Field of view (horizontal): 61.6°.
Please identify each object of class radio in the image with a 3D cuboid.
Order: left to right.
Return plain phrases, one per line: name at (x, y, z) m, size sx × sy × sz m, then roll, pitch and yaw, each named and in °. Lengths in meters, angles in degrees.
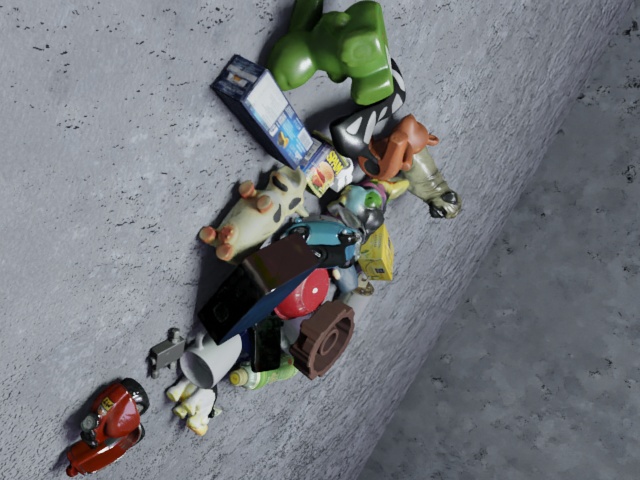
radio at (-0.110, 0.087, 0.913) m, size 0.131 × 0.073 × 0.229 m, roll -27°, pitch 165°, yaw -44°

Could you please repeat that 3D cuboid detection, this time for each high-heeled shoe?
high-heeled shoe at (0.076, -0.246, 0.937) m, size 0.145 × 0.086 × 0.248 m, roll 32°, pitch 60°, yaw -47°

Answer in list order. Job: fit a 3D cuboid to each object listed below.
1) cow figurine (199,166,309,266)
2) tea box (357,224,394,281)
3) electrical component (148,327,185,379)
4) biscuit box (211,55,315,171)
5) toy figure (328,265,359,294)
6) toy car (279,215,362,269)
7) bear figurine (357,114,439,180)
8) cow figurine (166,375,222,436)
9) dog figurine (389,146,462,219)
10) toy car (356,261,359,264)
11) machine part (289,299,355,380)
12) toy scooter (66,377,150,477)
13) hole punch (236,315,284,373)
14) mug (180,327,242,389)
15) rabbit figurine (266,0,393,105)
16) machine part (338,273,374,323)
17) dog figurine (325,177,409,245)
cow figurine at (-0.092, -0.040, 0.879) m, size 0.195 × 0.086 × 0.127 m, roll -51°, pitch 156°, yaw -5°
tea box at (0.142, 0.033, 1.356) m, size 0.169 × 0.068 × 0.098 m, roll 52°, pitch 41°, yaw -64°
electrical component at (-0.263, 0.193, 0.917) m, size 0.063 × 0.021 × 0.094 m, roll -24°, pitch 140°, yaw -48°
biscuit box at (-0.074, -0.176, 0.778) m, size 0.059 × 0.063 × 0.202 m, roll -55°, pitch 155°, yaw -6°
toy figure at (0.036, 0.040, 1.172) m, size 0.058 × 0.154 × 0.064 m, roll -22°, pitch -178°, yaw 4°
toy car at (-0.002, -0.003, 1.052) m, size 0.103 × 0.162 × 0.109 m, roll -96°, pitch -179°, yaw -46°
bear figurine at (0.162, -0.209, 1.098) m, size 0.196 × 0.120 × 0.131 m, roll -42°, pitch 147°, yaw -32°
cow figurine at (-0.237, 0.317, 1.063) m, size 0.098 × 0.068 × 0.167 m, roll -47°, pitch 155°, yaw -33°
dog figurine at (0.253, -0.149, 1.242) m, size 0.121 × 0.191 × 0.172 m, roll -47°, pitch 151°, yaw -21°
toy car at (0.044, 0.070, 1.290) m, size 0.089 × 0.053 × 0.202 m, roll -61°, pitch 154°, yaw 3°
machine part at (0.008, 0.212, 1.157) m, size 0.179 × 0.056 × 0.179 m, roll -40°, pitch 146°, yaw -34°
toy scooter at (-0.342, 0.306, 0.853) m, size 0.135 × 0.075 × 0.183 m, roll -31°, pitch 149°, yaw -41°
hole punch at (-0.139, 0.207, 1.104) m, size 0.142 × 0.092 × 0.115 m, roll 18°, pitch 74°, yaw -61°
mug at (-0.197, 0.201, 0.994) m, size 0.107 × 0.081 × 0.109 m, roll -38°, pitch 128°, yaw -53°
rabbit figurine at (0.003, -0.267, 0.733) m, size 0.121 × 0.170 × 0.159 m, roll 45°, pitch 38°, yaw -66°
machine part at (0.077, 0.181, 1.424) m, size 0.079 × 0.079 × 0.243 m, roll -24°, pitch 146°, yaw -49°
dog figurine at (0.110, -0.092, 1.134) m, size 0.219 × 0.108 × 0.191 m, roll -47°, pitch 178°, yaw -25°
